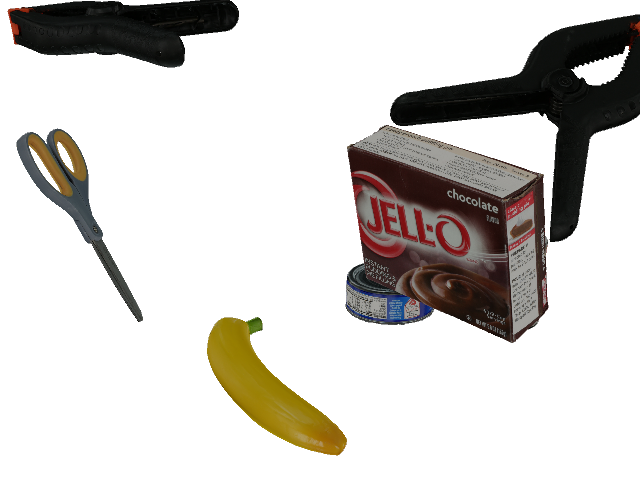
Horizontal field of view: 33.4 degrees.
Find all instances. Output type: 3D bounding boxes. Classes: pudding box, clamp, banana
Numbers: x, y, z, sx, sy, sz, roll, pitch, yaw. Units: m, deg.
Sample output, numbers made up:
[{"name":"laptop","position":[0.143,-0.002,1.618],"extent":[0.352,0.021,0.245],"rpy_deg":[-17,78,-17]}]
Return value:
[{"name":"pudding box","position":[0.069,-0.006,0.586],"extent":[0.114,0.090,0.039],"rpy_deg":[21,44,40]},{"name":"clamp","position":[-0.148,-0.161,0.801],"extent":[0.172,0.039,0.120],"rpy_deg":[11,23,23]},{"name":"clamp","position":[0.179,-0.095,0.775],"extent":[0.209,0.165,0.036],"rpy_deg":[-31,-30,-17]},{"name":"banana","position":[-0.047,0.108,0.848],"extent":[0.069,0.037,0.198],"rpy_deg":[-7,29,-22]}]

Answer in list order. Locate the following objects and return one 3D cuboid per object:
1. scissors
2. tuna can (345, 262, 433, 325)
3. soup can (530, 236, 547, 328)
[{"name":"scissors","position":[-0.216,-0.024,1.008],"extent":[0.016,0.201,0.096],"rpy_deg":[-24,26,19]},{"name":"tuna can","position":[0.067,0.049,1.028],"extent":[0.086,0.034,0.086],"rpy_deg":[0,20,0]},{"name":"soup can","position":[0.216,0.042,1.196],"extent":[0.068,0.102,0.068],"rpy_deg":[-1,29,0]}]
